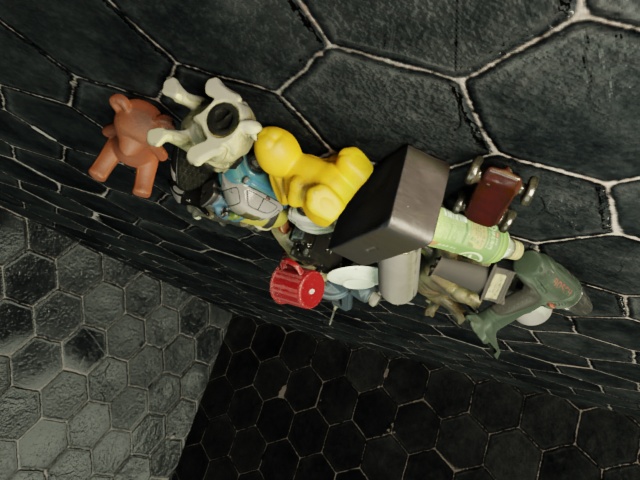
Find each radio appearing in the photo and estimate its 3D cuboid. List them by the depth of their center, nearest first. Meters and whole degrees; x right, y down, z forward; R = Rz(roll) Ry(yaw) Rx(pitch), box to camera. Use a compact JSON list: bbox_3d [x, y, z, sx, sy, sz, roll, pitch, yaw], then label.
[{"bbox_3d":[0.097,-0.045,0.806,0.073,0.131,0.229,23,163,-16],"label":"radio"}]

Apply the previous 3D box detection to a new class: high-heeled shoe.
[{"bbox_3d":[-0.274,-0.144,1.067,0.145,0.086,0.248,45,156,26],"label":"high-heeled shoe"}]

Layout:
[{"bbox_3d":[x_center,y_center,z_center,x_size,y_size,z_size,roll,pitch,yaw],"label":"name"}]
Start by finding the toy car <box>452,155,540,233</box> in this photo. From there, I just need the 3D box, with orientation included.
[{"bbox_3d":[0.236,-0.063,0.734,0.089,0.053,0.202,26,170,14],"label":"toy car"}]

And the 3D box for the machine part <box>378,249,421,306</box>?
[{"bbox_3d":[0.141,0.042,0.961,0.079,0.079,0.243,14,147,17],"label":"machine part"}]

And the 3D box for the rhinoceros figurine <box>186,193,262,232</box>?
[{"bbox_3d":[-0.211,-0.069,1.204,0.190,0.073,0.112,13,174,13],"label":"rhinoceros figurine"}]

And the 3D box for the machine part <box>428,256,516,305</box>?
[{"bbox_3d":[0.257,0.063,0.921,0.139,0.039,0.084,14,124,11],"label":"machine part"}]

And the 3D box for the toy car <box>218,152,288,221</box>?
[{"bbox_3d":[-0.118,-0.087,0.968,0.161,0.103,0.109,31,162,-31],"label":"toy car"}]

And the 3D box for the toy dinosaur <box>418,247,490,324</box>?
[{"bbox_3d":[0.236,0.061,1.067,0.199,0.105,0.470,20,154,11],"label":"toy dinosaur"}]

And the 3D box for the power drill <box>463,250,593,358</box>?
[{"bbox_3d":[0.385,0.130,0.993,0.207,0.086,0.231,-35,129,17],"label":"power drill"}]

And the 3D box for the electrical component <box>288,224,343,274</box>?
[{"bbox_3d":[-0.002,-0.003,1.094,0.058,0.115,0.134,2,159,41],"label":"electrical component"}]

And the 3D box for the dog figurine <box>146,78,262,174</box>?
[{"bbox_3d":[-0.138,-0.149,0.808,0.173,0.121,0.190,25,178,21],"label":"dog figurine"}]

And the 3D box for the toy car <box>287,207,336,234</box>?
[{"bbox_3d":[0.040,-0.041,0.974,0.202,0.056,0.073,0,160,11],"label":"toy car"}]

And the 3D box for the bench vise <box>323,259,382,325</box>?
[{"bbox_3d":[0.065,0.124,1.405,0.224,0.129,0.240,22,148,16],"label":"bench vise"}]

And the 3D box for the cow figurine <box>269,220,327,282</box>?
[{"bbox_3d":[-0.041,0.021,1.198,0.194,0.085,0.127,52,157,-22],"label":"cow figurine"}]

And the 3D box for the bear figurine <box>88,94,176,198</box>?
[{"bbox_3d":[-0.317,-0.158,0.912,0.120,0.132,0.196,22,170,-20],"label":"bear figurine"}]

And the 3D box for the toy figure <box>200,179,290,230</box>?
[{"bbox_3d":[-0.141,-0.068,1.053,0.180,0.082,0.089,19,172,-40],"label":"toy figure"}]

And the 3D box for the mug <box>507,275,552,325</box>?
[{"bbox_3d":[0.410,0.112,1.099,0.110,0.081,0.107,11,152,40],"label":"mug"}]

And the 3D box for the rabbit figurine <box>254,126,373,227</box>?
[{"bbox_3d":[-0.026,-0.109,0.823,0.173,0.122,0.162,36,171,-8],"label":"rabbit figurine"}]
